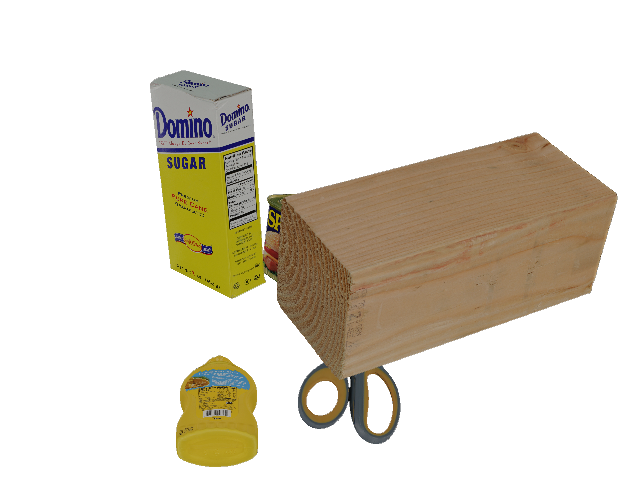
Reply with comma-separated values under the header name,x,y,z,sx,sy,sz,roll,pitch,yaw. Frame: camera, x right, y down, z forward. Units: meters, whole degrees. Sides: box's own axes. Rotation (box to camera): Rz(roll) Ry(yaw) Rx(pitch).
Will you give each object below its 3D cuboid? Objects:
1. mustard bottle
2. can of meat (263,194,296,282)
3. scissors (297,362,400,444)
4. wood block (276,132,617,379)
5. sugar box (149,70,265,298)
name,x,y,z,sx,sy,sz,roll,pitch,yaw
mustard bottle,-0.127,0.200,1.321,0.096,0.058,0.191,-2,26,-3
can of meat,-0.020,0.005,1.139,0.057,0.084,0.102,-4,21,-33
scissors,0.018,0.089,0.945,0.096,0.202,0.016,-6,-35,-8
wood block,0.083,0.006,0.716,0.205,0.090,0.091,-16,41,-25
sugar box,-0.095,-0.048,0.902,0.048,0.176,0.093,-26,32,-36
